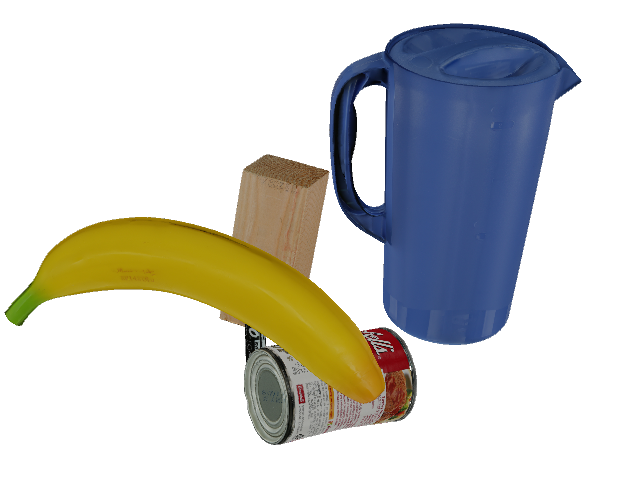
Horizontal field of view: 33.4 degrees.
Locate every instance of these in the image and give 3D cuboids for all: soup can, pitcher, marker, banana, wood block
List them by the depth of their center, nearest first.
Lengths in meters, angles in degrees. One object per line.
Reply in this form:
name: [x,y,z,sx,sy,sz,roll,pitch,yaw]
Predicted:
banana: [-0.058,0.028,0.545,0.198,0.070,0.037,13,11,4]
soup can: [0.006,0.101,0.741,0.102,0.068,0.069,-6,3,-30]
pitcher: [0.100,-0.042,0.851,0.149,0.243,0.144,24,36,33]
marker: [-0.058,0.065,0.935,0.020,0.121,0.020,-1,22,0]
wood block: [-0.060,0.005,1.374,0.090,0.206,0.090,16,22,13]
